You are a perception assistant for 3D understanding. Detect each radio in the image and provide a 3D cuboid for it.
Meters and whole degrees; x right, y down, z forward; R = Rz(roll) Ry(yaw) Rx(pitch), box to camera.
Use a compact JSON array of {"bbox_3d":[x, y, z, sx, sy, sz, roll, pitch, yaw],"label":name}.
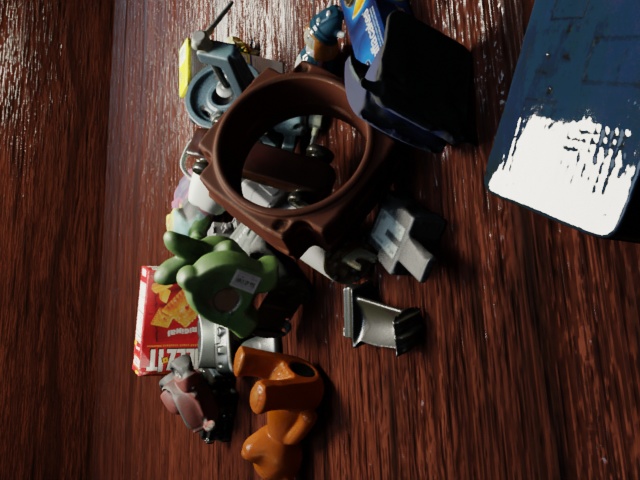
[{"bbox_3d":[0.212,-0.121,0.386,0.131,0.073,0.229,32,112,58],"label":"radio"}]

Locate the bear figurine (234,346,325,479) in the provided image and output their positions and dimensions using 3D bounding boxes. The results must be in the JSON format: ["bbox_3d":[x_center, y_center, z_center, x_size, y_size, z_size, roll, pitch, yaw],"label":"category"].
[{"bbox_3d":[-0.072,0.261,0.761,0.120,0.132,0.195,46,119,55],"label":"bear figurine"}]

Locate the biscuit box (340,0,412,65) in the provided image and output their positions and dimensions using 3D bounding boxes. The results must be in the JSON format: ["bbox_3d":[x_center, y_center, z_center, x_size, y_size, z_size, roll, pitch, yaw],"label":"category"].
[{"bbox_3d":[0.072,-0.271,0.657,0.063,0.059,0.203,-44,50,49],"label":"biscuit box"}]

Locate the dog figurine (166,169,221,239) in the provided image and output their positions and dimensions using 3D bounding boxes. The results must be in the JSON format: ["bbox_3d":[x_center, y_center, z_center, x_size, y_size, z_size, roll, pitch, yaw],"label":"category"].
[{"bbox_3d":[-0.229,-0.112,1.094,0.219,0.108,0.192,-60,22,31],"label":"dog figurine"}]

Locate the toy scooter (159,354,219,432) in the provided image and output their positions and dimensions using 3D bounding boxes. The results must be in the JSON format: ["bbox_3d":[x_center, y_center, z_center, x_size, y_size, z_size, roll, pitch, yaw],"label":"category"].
[{"bbox_3d":[-0.232,0.287,0.965,0.135,0.075,0.184,57,150,13],"label":"toy scooter"}]

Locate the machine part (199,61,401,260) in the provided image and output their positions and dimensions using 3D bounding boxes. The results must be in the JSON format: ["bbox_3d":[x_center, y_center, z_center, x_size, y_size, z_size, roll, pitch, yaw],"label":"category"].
[{"bbox_3d":[-0.024,-0.096,0.632,0.202,0.087,0.201,35,80,22],"label":"machine part"}]

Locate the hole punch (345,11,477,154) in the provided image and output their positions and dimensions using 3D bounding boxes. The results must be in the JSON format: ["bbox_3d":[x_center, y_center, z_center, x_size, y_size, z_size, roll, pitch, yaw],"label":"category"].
[{"bbox_3d":[0.086,-0.149,0.553,0.092,0.142,0.116,-24,52,55],"label":"hole punch"}]

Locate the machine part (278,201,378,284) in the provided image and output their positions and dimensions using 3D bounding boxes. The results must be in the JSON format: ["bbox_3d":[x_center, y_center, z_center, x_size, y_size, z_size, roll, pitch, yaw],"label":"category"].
[{"bbox_3d":[-0.001,-0.002,0.724,0.243,0.079,0.079,29,111,56],"label":"machine part"}]

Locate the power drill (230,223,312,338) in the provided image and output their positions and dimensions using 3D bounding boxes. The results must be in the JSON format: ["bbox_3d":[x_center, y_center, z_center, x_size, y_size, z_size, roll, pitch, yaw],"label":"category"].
[{"bbox_3d":[-0.102,0.061,0.873,0.232,0.086,0.207,-56,36,22],"label":"power drill"}]

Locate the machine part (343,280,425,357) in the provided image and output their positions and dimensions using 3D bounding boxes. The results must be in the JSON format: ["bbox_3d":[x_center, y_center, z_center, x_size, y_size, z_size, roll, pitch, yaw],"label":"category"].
[{"bbox_3d":[0.066,0.093,0.633,0.139,0.039,0.084,11,96,60],"label":"machine part"}]

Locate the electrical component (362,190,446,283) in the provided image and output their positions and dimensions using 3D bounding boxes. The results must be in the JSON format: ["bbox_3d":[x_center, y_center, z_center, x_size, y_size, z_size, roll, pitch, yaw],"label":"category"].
[{"bbox_3d":[0.099,0.001,0.582,0.119,0.048,0.074,46,125,52],"label":"electrical component"}]

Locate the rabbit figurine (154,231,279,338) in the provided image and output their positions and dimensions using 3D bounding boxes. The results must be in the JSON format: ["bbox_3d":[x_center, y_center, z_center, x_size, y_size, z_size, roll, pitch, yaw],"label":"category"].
[{"bbox_3d":[-0.155,0.048,0.778,0.170,0.159,0.121,-126,52,-65],"label":"rabbit figurine"}]

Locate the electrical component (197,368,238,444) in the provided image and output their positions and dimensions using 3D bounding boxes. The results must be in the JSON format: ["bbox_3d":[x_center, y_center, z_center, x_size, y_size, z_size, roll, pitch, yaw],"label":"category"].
[{"bbox_3d":[-0.210,0.311,1.055,0.115,0.058,0.134,23,106,56],"label":"electrical component"}]

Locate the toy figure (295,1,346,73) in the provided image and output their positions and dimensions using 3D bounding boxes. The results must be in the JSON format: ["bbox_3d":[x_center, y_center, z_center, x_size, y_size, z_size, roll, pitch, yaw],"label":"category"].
[{"bbox_3d":[-0.001,-0.261,0.749,0.064,0.058,0.154,44,157,10],"label":"toy figure"}]

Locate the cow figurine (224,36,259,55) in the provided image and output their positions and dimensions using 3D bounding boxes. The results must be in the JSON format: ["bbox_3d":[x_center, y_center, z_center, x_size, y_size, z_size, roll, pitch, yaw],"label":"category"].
[{"bbox_3d":[-0.157,-0.327,1.048,0.098,0.068,0.167,-9,81,53],"label":"cow figurine"}]

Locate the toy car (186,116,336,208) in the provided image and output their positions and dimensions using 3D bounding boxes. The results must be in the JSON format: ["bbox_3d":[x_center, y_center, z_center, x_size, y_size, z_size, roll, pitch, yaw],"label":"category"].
[{"bbox_3d":[-0.078,-0.102,0.724,0.053,0.202,0.089,86,-160,-74],"label":"toy car"}]

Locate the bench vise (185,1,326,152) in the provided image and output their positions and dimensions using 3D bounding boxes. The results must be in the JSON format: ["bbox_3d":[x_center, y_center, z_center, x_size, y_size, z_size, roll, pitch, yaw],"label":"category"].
[{"bbox_3d":[-0.108,-0.207,0.773,0.129,0.224,0.240,-65,-18,-15],"label":"bench vise"}]

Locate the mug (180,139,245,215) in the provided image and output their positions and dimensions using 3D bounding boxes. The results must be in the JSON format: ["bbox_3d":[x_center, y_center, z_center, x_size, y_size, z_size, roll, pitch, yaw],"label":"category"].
[{"bbox_3d":[-0.161,-0.098,0.799,0.081,0.110,0.107,-18,-47,-86],"label":"mug"}]

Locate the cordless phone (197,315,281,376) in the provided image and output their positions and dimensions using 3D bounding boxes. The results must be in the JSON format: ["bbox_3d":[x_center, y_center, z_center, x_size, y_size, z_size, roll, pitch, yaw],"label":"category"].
[{"bbox_3d":[-0.135,0.160,0.949,0.184,0.088,0.146,-25,62,43],"label":"cordless phone"}]
